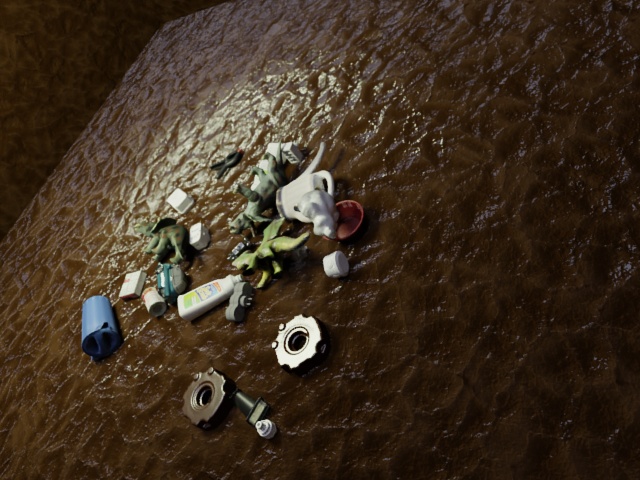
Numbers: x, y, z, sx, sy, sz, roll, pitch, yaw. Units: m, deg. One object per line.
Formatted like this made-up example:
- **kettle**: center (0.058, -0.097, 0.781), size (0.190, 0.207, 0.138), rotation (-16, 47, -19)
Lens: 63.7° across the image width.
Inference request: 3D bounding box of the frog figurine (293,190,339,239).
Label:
- **frog figurine**: center (0.005, -0.082, 1.628), size (0.136, 0.121, 0.162), rotation (26, 18, -38)

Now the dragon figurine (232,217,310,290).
- **dragon figurine**: center (-0.162, 0.012, 1.734), size (0.121, 0.249, 0.404), rotation (34, -54, -31)

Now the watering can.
- **watering can**: center (-0.049, -0.192, 1.857), size (0.223, 0.356, 0.102), rotation (-21, -41, 22)
